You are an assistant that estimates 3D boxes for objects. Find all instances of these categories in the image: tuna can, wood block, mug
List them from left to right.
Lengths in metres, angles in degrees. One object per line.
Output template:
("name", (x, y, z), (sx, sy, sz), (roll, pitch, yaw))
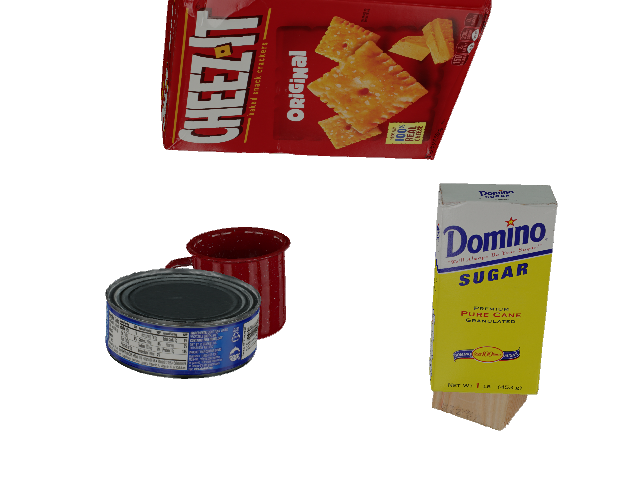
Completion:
("tuna can", (-0.077, 0.045, 0.595), (0.086, 0.034, 0.086), (4, 17, -2))
("mug", (-0.085, 0.041, 0.966), (0.117, 0.081, 0.093), (-3, 19, -7))
("wood block", (0.194, 0.095, 1.209), (0.090, 0.206, 0.090), (16, 24, 25))

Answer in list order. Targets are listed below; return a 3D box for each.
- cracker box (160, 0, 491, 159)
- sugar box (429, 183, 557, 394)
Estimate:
("cracker box", (-0.003, -0.134, 0.768), (0.213, 0.072, 0.164), (1, -35, -12))
("sugar box", (0.140, 0.042, 0.882), (0.093, 0.176, 0.048), (1, 26, 3))
